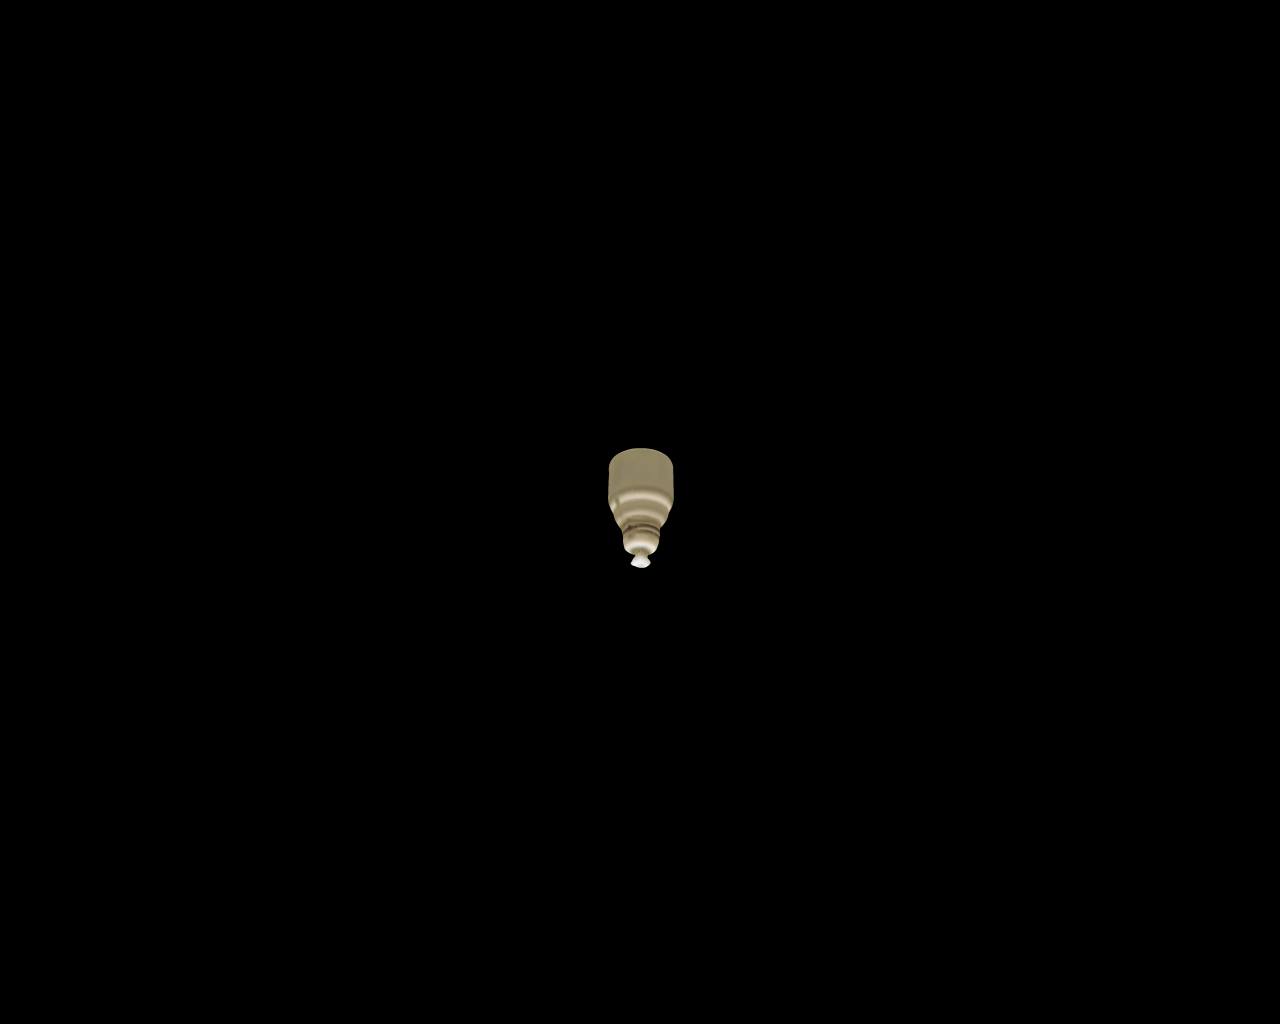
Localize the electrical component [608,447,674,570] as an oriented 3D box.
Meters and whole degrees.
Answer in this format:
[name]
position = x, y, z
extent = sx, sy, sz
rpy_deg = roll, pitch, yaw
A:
[electrical component]
position = 0.001, -0.003, 0.650
extent = 0.040, 0.078, 0.040
rpy_deg = 0, -29, 0
